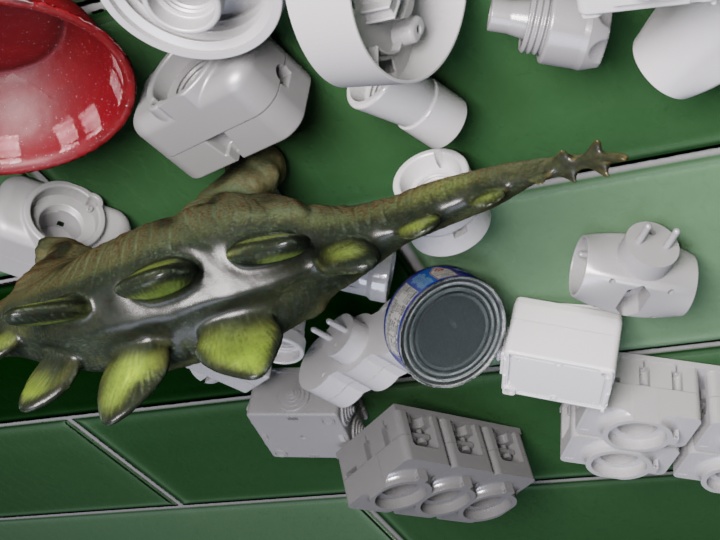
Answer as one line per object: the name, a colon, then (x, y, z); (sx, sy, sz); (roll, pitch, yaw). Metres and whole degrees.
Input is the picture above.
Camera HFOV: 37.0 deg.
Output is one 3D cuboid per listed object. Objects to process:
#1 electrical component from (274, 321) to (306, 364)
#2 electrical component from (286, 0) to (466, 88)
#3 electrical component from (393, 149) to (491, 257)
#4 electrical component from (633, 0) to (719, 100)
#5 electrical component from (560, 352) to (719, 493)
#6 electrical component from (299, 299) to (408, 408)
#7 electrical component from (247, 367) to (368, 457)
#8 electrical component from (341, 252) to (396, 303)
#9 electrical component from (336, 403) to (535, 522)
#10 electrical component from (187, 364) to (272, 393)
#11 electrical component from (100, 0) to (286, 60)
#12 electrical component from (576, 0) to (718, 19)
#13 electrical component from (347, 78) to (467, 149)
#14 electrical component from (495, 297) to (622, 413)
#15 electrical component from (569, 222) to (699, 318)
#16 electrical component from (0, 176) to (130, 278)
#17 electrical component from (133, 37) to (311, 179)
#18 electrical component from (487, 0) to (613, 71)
electrical component: (-0.061, 0.045, 0.846); (0.040, 0.046, 0.040); (6, 145, 4)
electrical component: (0.008, -0.139, 0.528); (0.064, 0.099, 0.099); (-5, 144, 29)
electrical component: (0.051, -0.044, 0.689); (0.055, 0.055, 0.047); (-6, 139, 20)
electrical component: (0.198, -0.120, 0.557); (0.079, 0.043, 0.077); (23, 143, -20)
electrical component: (0.268, 0.129, 0.885); (0.186, 0.060, 0.105); (8, 145, 1)
electrical component: (-0.004, 0.058, 0.848); (0.074, 0.052, 0.138); (31, 139, -29)
electrical component: (-0.047, 0.130, 0.966); (0.100, 0.048, 0.099); (-2, 144, 16)
electrical component: (0.000, 0.000, 0.776); (0.046, 0.040, 0.040); (11, 146, 6)
electrical component: (0.068, 0.178, 0.952); (0.150, 0.061, 0.089); (16, 135, -34)
electrical component: (-0.118, 0.071, 0.894); (0.066, 0.047, 0.077); (27, 141, -25)
electrical component: (-0.085, -0.156, 0.551); (0.108, 0.060, 0.108); (6, 145, 4)
electrical component: (0.124, -0.158, 0.472); (0.062, 0.096, 0.061); (-3, 143, 16)
electrical component: (0.030, -0.099, 0.627); (0.065, 0.044, 0.044); (28, 141, -34)
electrical component: (0.147, 0.060, 0.817); (0.096, 0.061, 0.061); (10, 146, 12)
electrical component: (0.189, -0.006, 0.723); (0.077, 0.043, 0.079); (10, 146, -3)
electrical component: (-0.218, -0.025, 0.773); (0.095, 0.053, 0.059); (20, 144, -17)
electrical component: (-0.085, -0.102, 0.635); (0.095, 0.053, 0.059); (-19, 137, 34)
electrical component: (0.099, -0.130, 0.565); (0.062, 0.043, 0.043); (9, 145, 1)
